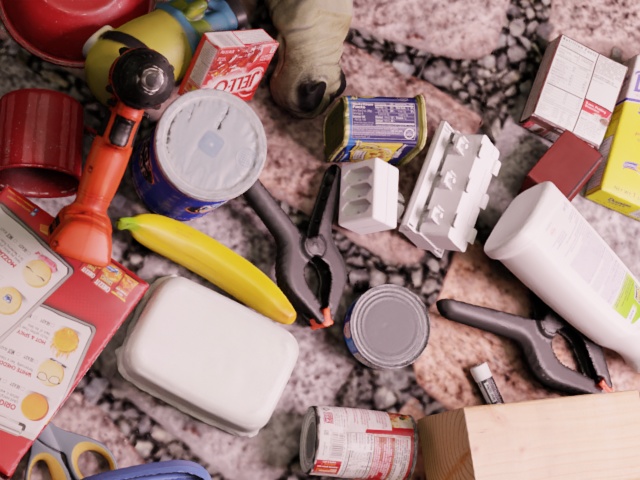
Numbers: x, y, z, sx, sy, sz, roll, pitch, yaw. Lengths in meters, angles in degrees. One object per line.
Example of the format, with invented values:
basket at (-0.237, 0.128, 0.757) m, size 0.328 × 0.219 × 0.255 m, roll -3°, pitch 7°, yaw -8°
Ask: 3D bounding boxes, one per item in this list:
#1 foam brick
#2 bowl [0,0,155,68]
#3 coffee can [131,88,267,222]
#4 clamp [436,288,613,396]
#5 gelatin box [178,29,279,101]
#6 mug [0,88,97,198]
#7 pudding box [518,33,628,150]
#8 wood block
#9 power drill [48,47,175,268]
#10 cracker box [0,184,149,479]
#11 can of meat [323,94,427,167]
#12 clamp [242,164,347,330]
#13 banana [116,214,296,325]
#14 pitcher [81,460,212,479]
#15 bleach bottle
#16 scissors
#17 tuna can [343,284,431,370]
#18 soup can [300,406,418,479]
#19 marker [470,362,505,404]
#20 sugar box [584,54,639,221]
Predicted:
foam brick at (0.259, -0.069, 1.154) m, size 0.051 × 0.053 × 0.078 m, roll 38°, pitch 69°, yaw 13°
bowl at (-0.244, -0.258, 1.070) m, size 0.162 × 0.055 × 0.162 m, roll 3°, pitch 78°, yaw -14°
coffee can at (-0.118, -0.077, 1.014) m, size 0.102 × 0.140 × 0.103 m, roll 2°, pitch 83°, yaw -18°
clamp at (0.225, 0.093, 1.123) m, size 0.164 × 0.036 × 0.210 m, roll -36°, pitch 91°, yaw -27°
gelatin box at (-0.090, -0.170, 1.056) m, size 0.030 × 0.073 × 0.089 m, roll 45°, pitch 35°, yaw 21°
mug at (-0.257, -0.090, 1.019) m, size 0.117 × 0.093 × 0.081 m, roll 10°, pitch 71°, yaw -30°
pudding box at (0.284, -0.162, 1.193) m, size 0.090 × 0.039 × 0.113 m, roll 25°, pitch 71°, yaw -7°
wood block at (0.213, 0.205, 1.049) m, size 0.205 × 0.091 × 0.090 m, roll -2°, pitch 76°, yaw -25°
power drill at (-0.175, -0.074, 0.912) m, size 0.057 × 0.184 × 0.188 m, roll 21°, pitch 94°, yaw -15°
cracker box at (-0.285, 0.083, 0.969) m, size 0.164 × 0.072 × 0.213 m, roll 36°, pitch 66°, yaw -4°
can of meat at (0.054, -0.112, 1.092) m, size 0.083 × 0.102 × 0.057 m, roll 0°, pitch 79°, yaw -12°
clamp at (-0.007, 0.001, 1.084) m, size 0.120 × 0.039 × 0.171 m, roll -18°, pitch 92°, yaw -28°
banana at (-0.111, 0.024, 1.043) m, size 0.197 × 0.069 × 0.037 m, roll 29°, pitch 114°, yaw -14°
pitcher at (-0.195, 0.289, 0.932) m, size 0.242 × 0.145 × 0.149 m, roll -5°, pitch 65°, yaw -12°
bleach bottle at (0.286, 0.059, 1.108) m, size 0.250 × 0.068 × 0.102 m, roll 45°, pitch 54°, yaw -11°
scissors at (-0.249, 0.166, 1.003) m, size 0.096 × 0.016 × 0.202 m, roll -10°, pitch 81°, yaw -18°
tuna can at (0.067, 0.090, 1.089) m, size 0.086 × 0.034 × 0.086 m, roll 3°, pitch 78°, yaw -13°
soup can at (0.037, 0.200, 1.041) m, size 0.102 × 0.069 × 0.068 m, roll 8°, pitch 77°, yaw -12°
marker at (0.190, 0.186, 1.108) m, size 0.020 × 0.020 × 0.121 m, roll -23°, pitch 85°, yaw -18°
sugar box at (0.367, -0.113, 1.201) m, size 0.093 × 0.048 × 0.176 m, roll 22°, pitch 76°, yaw -10°
